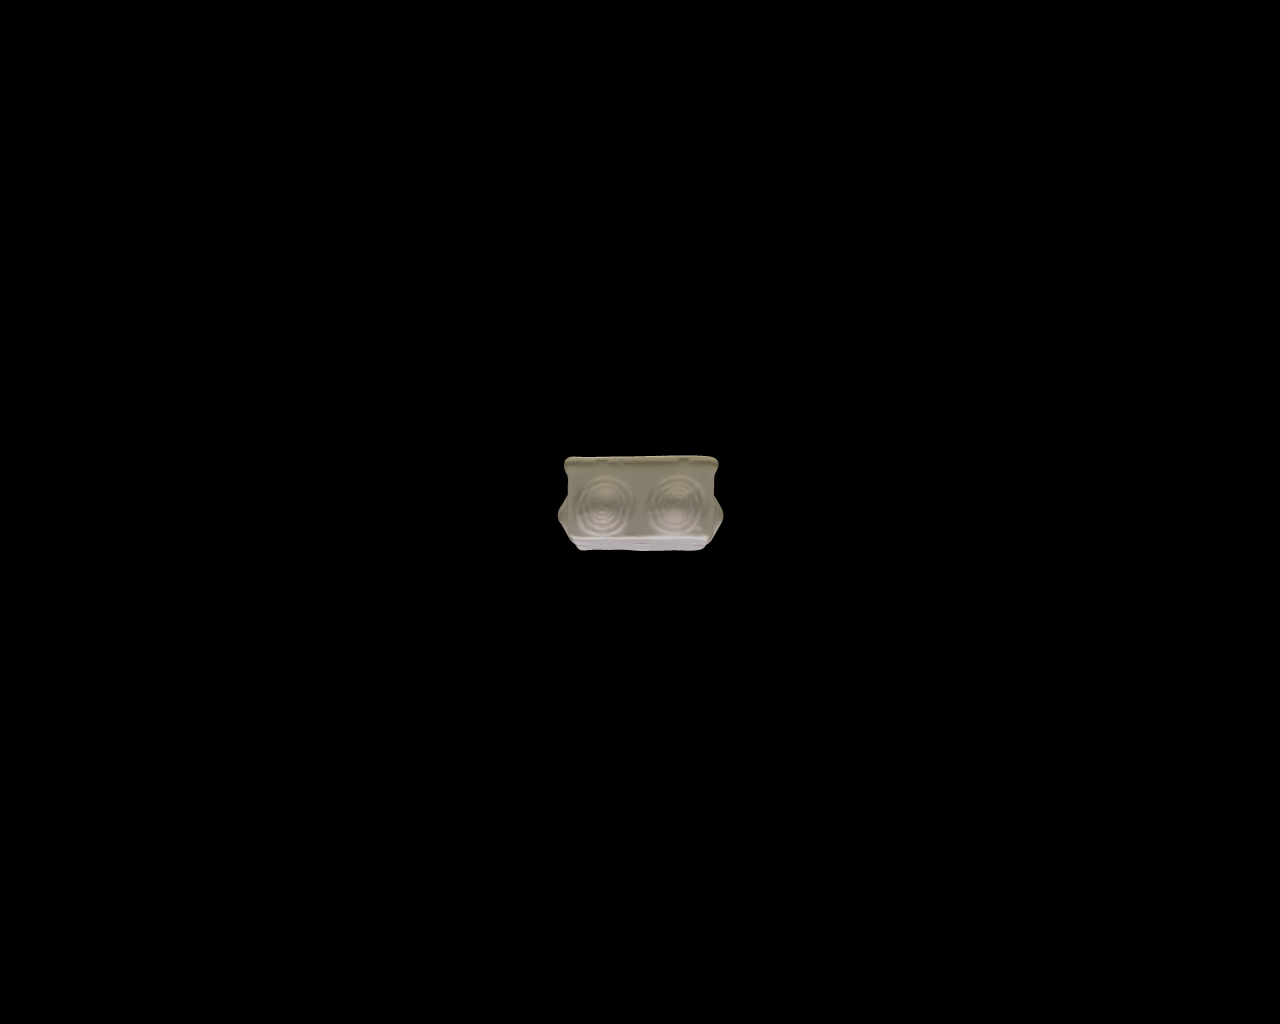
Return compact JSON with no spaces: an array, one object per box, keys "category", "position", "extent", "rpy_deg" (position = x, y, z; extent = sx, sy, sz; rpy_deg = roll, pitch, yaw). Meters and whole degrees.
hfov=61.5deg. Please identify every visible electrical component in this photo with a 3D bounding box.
[{"category":"electrical component","position":[0.001,-0.003,0.650],"extent":[0.100,0.048,0.099],"rpy_deg":[0,-7,0]}]
